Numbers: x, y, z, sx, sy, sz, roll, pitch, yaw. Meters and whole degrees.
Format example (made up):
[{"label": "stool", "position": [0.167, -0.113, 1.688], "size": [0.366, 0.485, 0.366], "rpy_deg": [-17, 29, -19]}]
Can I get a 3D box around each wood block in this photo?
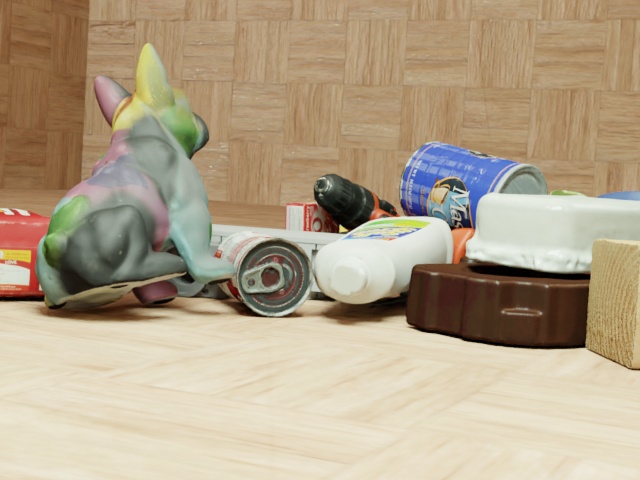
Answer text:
[{"label": "wood block", "position": [0.318, 0.050, 0.808], "size": [0.206, 0.090, 0.091], "rpy_deg": [3, 3, -7]}]

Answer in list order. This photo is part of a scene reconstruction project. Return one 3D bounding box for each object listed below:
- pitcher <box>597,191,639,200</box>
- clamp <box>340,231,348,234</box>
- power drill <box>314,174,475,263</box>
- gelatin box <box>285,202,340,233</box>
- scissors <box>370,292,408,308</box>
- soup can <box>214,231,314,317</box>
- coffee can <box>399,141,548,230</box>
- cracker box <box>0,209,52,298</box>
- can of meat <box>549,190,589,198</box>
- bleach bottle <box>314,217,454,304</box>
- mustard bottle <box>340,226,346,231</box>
[{"label": "pitcher", "position": [0.393, 0.003, 1.262], "size": [0.144, 0.149, 0.243], "rpy_deg": [-14, 5, -16]}, {"label": "clamp", "position": [-0.010, 0.010, 1.365], "size": [0.165, 0.036, 0.210], "rpy_deg": [-10, 3, 11]}, {"label": "power drill", "position": [0.099, -0.009, 1.184], "size": [0.188, 0.057, 0.184], "rpy_deg": [26, -2, 38]}, {"label": "gelatin box", "position": [-0.008, 0.002, 1.218], "size": [0.030, 0.089, 0.073], "rpy_deg": [4, 4, 35]}, {"label": "scissors", "position": [0.110, 0.057, 1.049], "size": [0.096, 0.016, 0.201], "rpy_deg": [4, 4, 10]}, {"label": "soup can", "position": [-0.053, 0.028, 0.950], "size": [0.068, 0.068, 0.102], "rpy_deg": [2, 4, -18]}, {"label": "coffee can", "position": [0.177, -0.052, 1.242], "size": [0.102, 0.103, 0.141], "rpy_deg": [0, 15, -44]}, {"label": "cracker box", "position": [-0.314, 0.007, 0.984], "size": [0.163, 0.072, 0.214], "rpy_deg": [2, 3, -29]}, {"label": "can of meat", "position": [0.283, 0.002, 1.232], "size": [0.057, 0.084, 0.102], "rpy_deg": [8, 33, -7]}, {"label": "bleach bottle", "position": [0.059, 0.021, 0.989], "size": [0.103, 0.068, 0.250], "rpy_deg": [0, 5, 14]}, {"label": "mustard bottle", "position": [0.056, 0.002, 1.500], "size": [0.191, 0.058, 0.096], "rpy_deg": [4, 1, -1]}]
